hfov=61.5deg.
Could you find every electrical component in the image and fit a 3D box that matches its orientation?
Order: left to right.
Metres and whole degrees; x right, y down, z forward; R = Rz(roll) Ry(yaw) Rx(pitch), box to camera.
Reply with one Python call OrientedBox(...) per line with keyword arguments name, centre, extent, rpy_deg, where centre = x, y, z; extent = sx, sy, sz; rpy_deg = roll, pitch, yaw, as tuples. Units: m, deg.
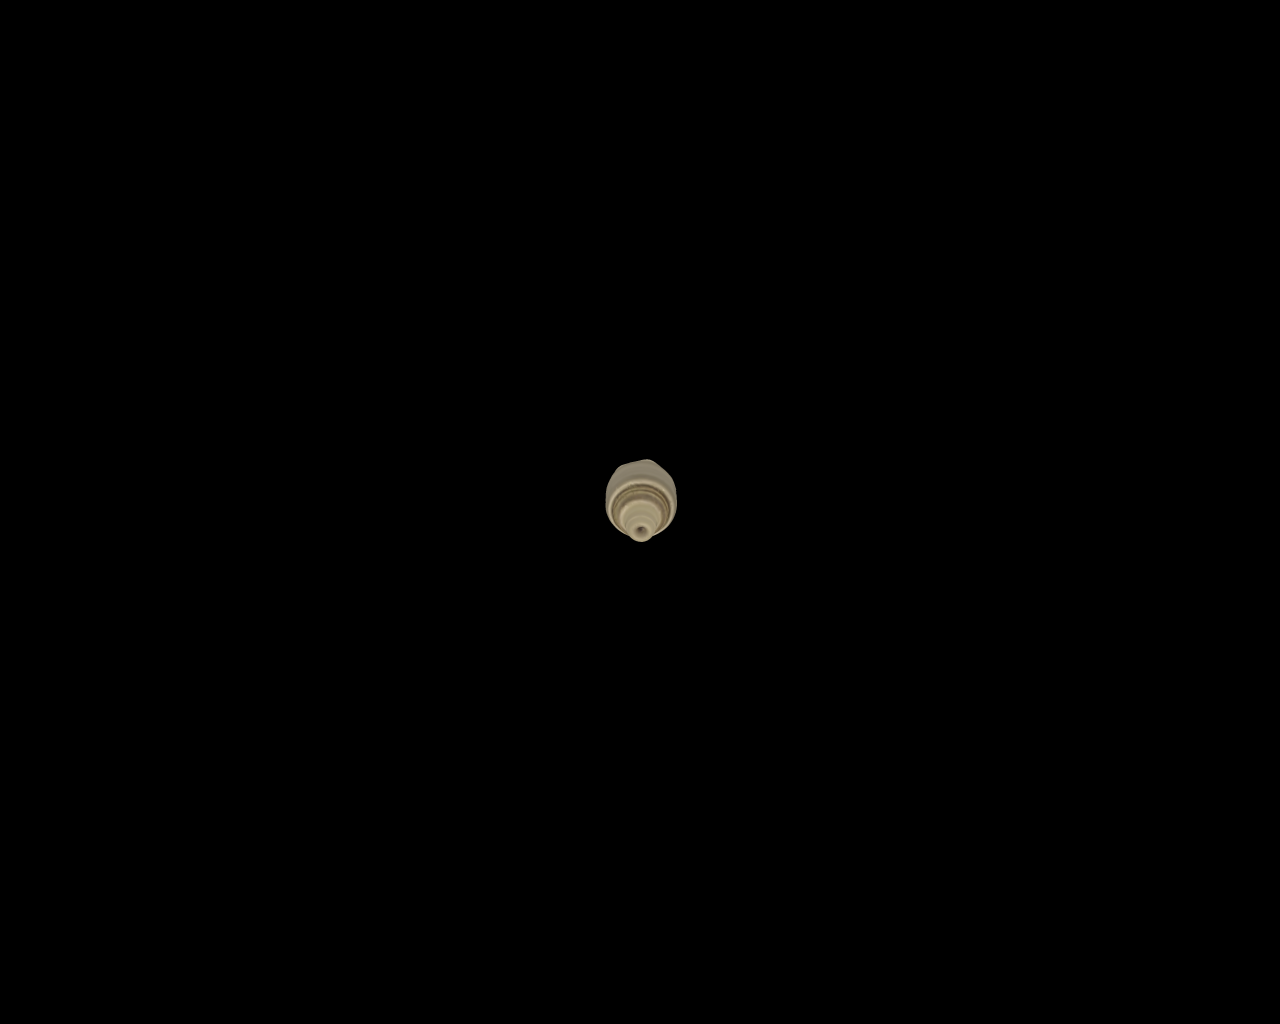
OrientedBox(name="electrical component", centre=(0.001, -0.003, 0.650), extent=(0.043, 0.043, 0.062), rpy_deg=(0, 29, 0))
